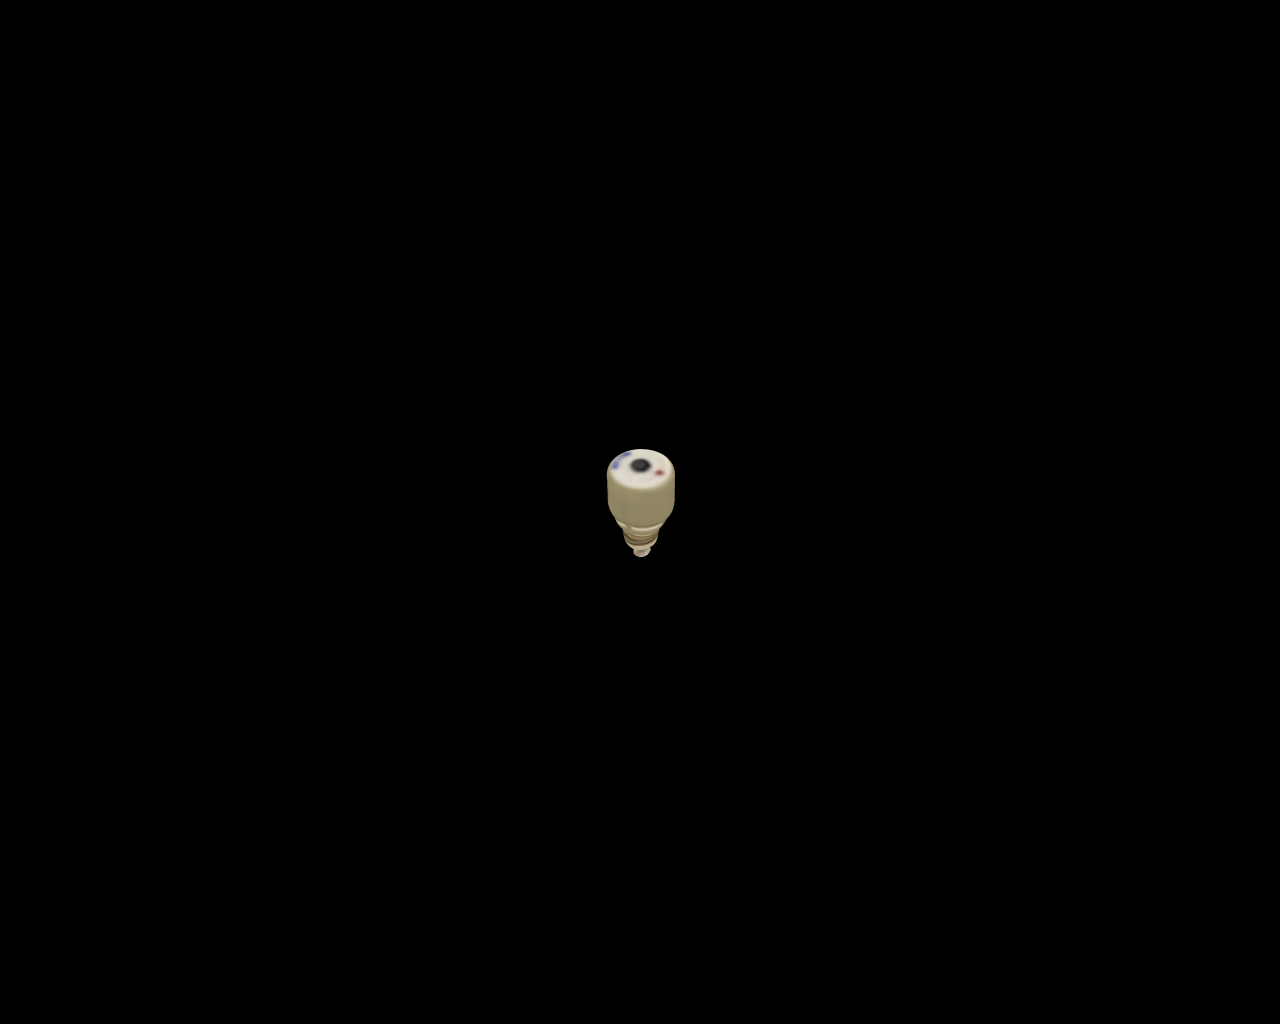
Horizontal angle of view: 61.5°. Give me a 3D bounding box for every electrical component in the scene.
[{"bbox_3d":[0.001,-0.003,0.650,0.040,0.078,0.040,0,44,0],"label":"electrical component"}]
